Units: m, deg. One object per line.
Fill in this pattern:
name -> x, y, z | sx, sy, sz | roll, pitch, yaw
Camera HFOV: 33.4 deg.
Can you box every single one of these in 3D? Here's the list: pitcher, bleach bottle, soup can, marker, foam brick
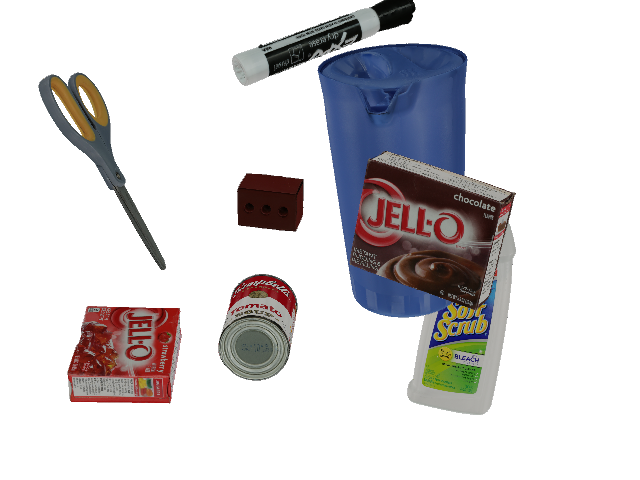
pitcher -> 0.077, -0.060, 1.007 | 0.149, 0.243, 0.145 | -20, 28, -28
bleach bottle -> 0.165, 0.069, 1.225 | 0.103, 0.251, 0.068 | 10, 15, 16
soup can -> -0.059, 0.083, 1.025 | 0.068, 0.068, 0.102 | 0, 20, 3
marker -> 0.005, -0.121, 0.638 | 0.121, 0.020, 0.020 | -25, 9, -19
foam brick -> -0.063, -0.049, 1.347 | 0.078, 0.053, 0.051 | 6, 28, 9

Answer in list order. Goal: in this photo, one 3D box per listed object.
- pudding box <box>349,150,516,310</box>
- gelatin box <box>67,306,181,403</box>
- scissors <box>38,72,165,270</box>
pudding box -> 0.084, -0.009, 0.815 | 0.114, 0.090, 0.039 | 19, 27, 21
gelatin box -> -0.144, 0.083, 0.795 | 0.073, 0.030, 0.089 | 1, 30, -2
scissors -> -0.191, -0.073, 0.988 | 0.016, 0.201, 0.096 | -23, 28, 19
